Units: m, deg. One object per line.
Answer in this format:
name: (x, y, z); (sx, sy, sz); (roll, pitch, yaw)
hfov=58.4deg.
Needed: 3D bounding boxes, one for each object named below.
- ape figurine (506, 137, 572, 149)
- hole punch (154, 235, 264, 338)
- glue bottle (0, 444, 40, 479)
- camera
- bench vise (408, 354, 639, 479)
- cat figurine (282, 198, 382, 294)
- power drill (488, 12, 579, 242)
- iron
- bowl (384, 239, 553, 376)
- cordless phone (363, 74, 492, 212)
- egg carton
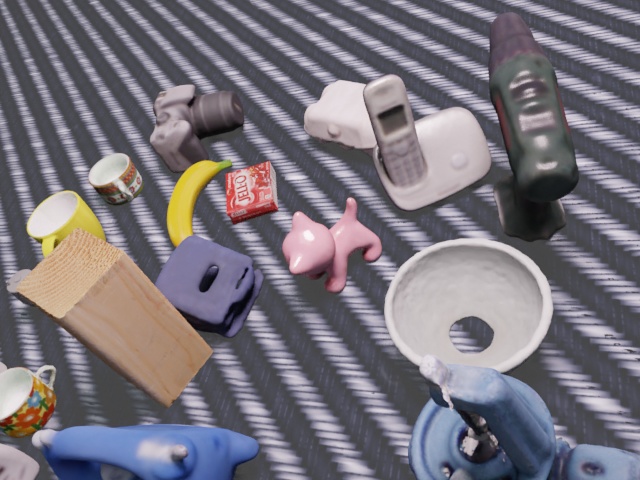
ape figurine: (0.279, -0.137, 0.726); (0.077, 0.092, 0.076); (19, 60, 33)
hole punch: (-0.138, 0.056, 0.725); (0.100, 0.091, 0.109); (6, 54, 26)
glue bottle: (-0.378, 0.241, 0.604); (0.037, 0.173, 0.078); (4, 53, 25)
camera: (-0.206, -0.204, 0.965); (0.136, 0.101, 0.143); (-10, 49, 13)
bench vise: (0.160, 0.148, 0.444); (0.207, 0.220, 0.121); (-8, 49, 15)
cat figurine: (0.006, 0.002, 0.696); (0.128, 0.118, 0.067); (-43, 50, -17)
power drill: (0.230, -0.109, 0.642); (0.075, 0.209, 0.229); (-11, 49, 13)
iron: (-0.201, 0.222, 0.574); (0.257, 0.142, 0.118); (-1, 51, 20)
bowl: (0.155, 0.083, 0.600); (0.167, 0.075, 0.167); (-11, 49, 13)
cordless phone: (0.132, -0.137, 0.719); (0.147, 0.185, 0.094); (-27, 47, -2)
egg carton: (0.050, -0.185, 0.871); (0.149, 0.070, 0.107); (20, 61, 33)
